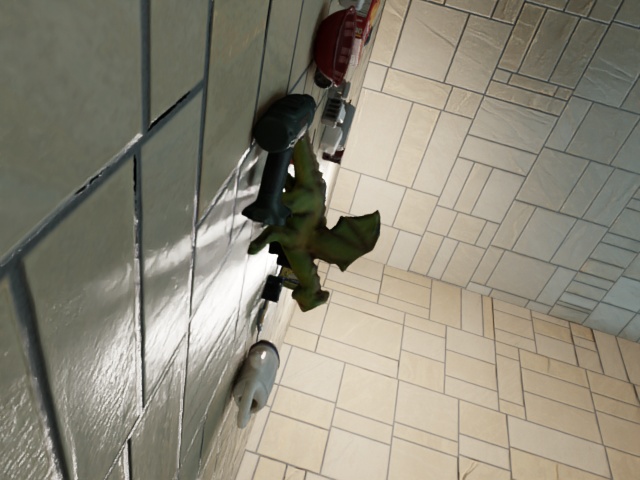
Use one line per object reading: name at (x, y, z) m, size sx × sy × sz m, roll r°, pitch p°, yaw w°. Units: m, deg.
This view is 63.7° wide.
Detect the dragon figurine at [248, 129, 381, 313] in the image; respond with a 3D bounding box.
dragon figurine at (0.003, -0.051, 1.008) m, size 0.123 × 0.243 × 0.407 m, roll -34°, pitch 143°, yaw -78°

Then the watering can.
watering can at (-0.173, 0.368, 1.430) m, size 0.229 × 0.104 × 0.340 m, roll -71°, pitch 177°, yaw -55°
